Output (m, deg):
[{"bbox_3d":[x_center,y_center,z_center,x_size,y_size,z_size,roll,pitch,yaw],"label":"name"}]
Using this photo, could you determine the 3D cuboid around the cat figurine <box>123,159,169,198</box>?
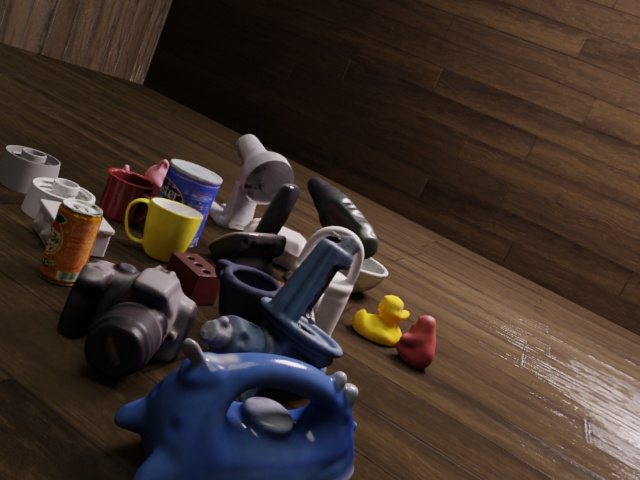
[{"bbox_3d":[-0.350,-0.117,1.168,0.128,0.118,0.067,12,17,-44],"label":"cat figurine"}]

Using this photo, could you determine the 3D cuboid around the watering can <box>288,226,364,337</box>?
[{"bbox_3d":[-0.002,0.066,0.895,0.101,0.194,0.172,19,14,-23],"label":"watering can"}]

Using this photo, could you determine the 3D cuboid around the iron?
[{"bbox_3d":[-0.043,0.166,0.533,0.259,0.141,0.118,15,15,-36],"label":"iron"}]

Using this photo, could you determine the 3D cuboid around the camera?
[{"bbox_3d":[-0.218,0.083,0.639,0.143,0.101,0.137,24,13,-4],"label":"camera"}]

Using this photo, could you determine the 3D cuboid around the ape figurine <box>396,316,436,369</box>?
[{"bbox_3d":[0.178,0.176,1.017,0.078,0.092,0.076,19,14,-24],"label":"ape figurine"}]

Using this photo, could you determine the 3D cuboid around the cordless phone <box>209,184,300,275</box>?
[{"bbox_3d":[-0.117,-0.031,1.098,0.094,0.185,0.148,31,14,29],"label":"cordless phone"}]

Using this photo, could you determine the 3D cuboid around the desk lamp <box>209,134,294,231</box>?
[{"bbox_3d":[-0.171,-0.129,1.331,0.118,0.213,0.202,13,17,-41],"label":"desk lamp"}]

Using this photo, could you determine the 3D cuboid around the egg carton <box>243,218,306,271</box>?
[{"bbox_3d":[-0.097,0.009,1.239,0.150,0.069,0.107,23,13,-9],"label":"egg carton"}]

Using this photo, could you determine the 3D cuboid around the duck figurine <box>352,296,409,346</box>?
[{"bbox_3d":[0.117,0.141,1.058,0.105,0.086,0.077,19,14,-22],"label":"duck figurine"}]

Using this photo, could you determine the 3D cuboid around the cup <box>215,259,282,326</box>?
[{"bbox_3d":[-0.119,0.088,0.814,0.117,0.095,0.092,31,14,28],"label":"cup"}]

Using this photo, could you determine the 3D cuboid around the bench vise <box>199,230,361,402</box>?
[{"bbox_3d":[-0.032,0.093,0.670,0.121,0.220,0.208,29,13,21],"label":"bench vise"}]

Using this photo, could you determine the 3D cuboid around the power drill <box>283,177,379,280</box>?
[{"bbox_3d":[0.010,0.004,1.137,0.076,0.208,0.228,12,18,-44],"label":"power drill"}]

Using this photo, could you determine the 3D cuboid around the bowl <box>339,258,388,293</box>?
[{"bbox_3d":[0.062,0.069,1.274,0.167,0.075,0.167,23,13,-5],"label":"bowl"}]
